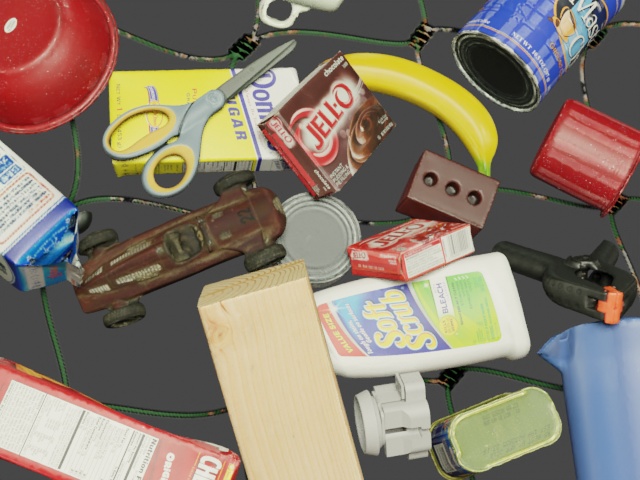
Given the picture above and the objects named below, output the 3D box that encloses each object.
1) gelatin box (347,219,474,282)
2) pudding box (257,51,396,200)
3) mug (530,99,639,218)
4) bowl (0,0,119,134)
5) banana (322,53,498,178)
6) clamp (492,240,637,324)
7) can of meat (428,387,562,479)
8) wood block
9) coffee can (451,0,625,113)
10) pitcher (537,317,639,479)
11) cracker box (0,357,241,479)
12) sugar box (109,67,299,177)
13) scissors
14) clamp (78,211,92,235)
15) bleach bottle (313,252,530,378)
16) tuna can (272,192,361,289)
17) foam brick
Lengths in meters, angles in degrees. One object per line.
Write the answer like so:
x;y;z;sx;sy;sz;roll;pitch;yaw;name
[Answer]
0.081;0.007;0.953;0.089;0.073;0.030;-21;107;-34;gelatin box
0.007;-0.105;0.975;0.090;0.039;0.113;52;49;-15;pudding box
0.255;-0.087;1.009;0.081;0.093;0.117;27;44;6;mug
-0.268;-0.180;0.968;0.162;0.055;0.162;-3;71;10;bowl
0.097;-0.133;1.021;0.198;0.037;0.069;34;65;5;banana
0.219;0.031;0.943;0.120;0.171;0.039;-4;104;4;clamp
0.151;0.168;0.930;0.102;0.084;0.057;-20;79;-10;can of meat
-0.028;0.132;0.879;0.091;0.090;0.206;-15;99;0;wood block
0.209;-0.207;1.020;0.103;0.103;0.140;41;76;5;coffee can
0.290;0.187;0.918;0.144;0.149;0.243;7;75;-45;pitcher
-0.172;0.167;0.856;0.213;0.164;0.072;21;77;0;cracker box
-0.105;-0.111;0.994;0.176;0.048;0.093;-4;76;-6;sugar box
-0.095;-0.105;0.962;0.201;0.016;0.096;-22;84;-11;scissors
-0.317;0.004;0.947;0.164;0.036;0.210;31;71;3;clamp
0.052;0.084;0.954;0.250;0.068;0.102;-13;81;-6;bleach bottle
-0.006;0.001;0.981;0.086;0.034;0.086;1;76;-6;tuna can
0.119;-0.041;0.996;0.078;0.051;0.053;23;75;0;foam brick
